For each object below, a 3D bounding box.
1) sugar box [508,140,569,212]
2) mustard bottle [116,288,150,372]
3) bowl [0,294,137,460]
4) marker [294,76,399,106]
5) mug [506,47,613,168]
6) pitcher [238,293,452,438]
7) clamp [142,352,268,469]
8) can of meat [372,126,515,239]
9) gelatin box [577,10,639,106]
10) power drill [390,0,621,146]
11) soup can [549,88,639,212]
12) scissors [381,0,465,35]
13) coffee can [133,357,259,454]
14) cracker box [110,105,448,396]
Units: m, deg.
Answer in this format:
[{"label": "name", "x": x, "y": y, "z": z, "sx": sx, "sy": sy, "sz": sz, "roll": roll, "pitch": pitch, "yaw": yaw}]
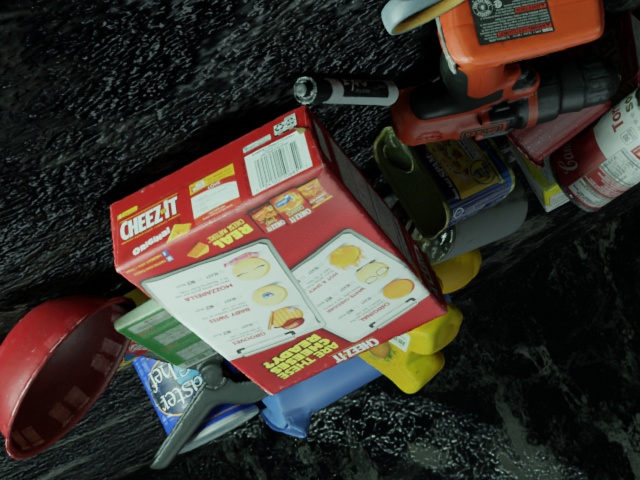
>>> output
[{"label": "sugar box", "x": 0.243, "y": -0.089, "z": 1.170, "sx": 0.048, "sy": 0.093, "sz": 0.176, "roll": -30, "pitch": 170, "yaw": 11}, {"label": "mustard bottle", "x": -0.172, "y": 0.080, "z": 1.010, "sx": 0.192, "sy": 0.058, "sz": 0.096, "roll": -29, "pitch": 166, "yaw": 6}, {"label": "bowl", "x": -0.225, "y": 0.102, "z": 0.897, "sx": 0.162, "sy": 0.055, "sz": 0.162, "roll": -53, "pitch": 166, "yaw": -20}, {"label": "marker", "x": 0.019, "y": -0.104, "z": 0.747, "sx": 0.020, "sy": 0.020, "sz": 0.120, "roll": -35, "pitch": 167, "yaw": 30}, {"label": "mug", "x": 0.187, "y": -0.128, "z": 0.907, "sx": 0.082, "sy": 0.093, "sz": 0.117, "roll": -38, "pitch": 130, "yaw": 21}, {"label": "pitcher", "x": 0.022, "y": 0.100, "z": 1.216, "sx": 0.242, "sy": 0.149, "sz": 0.145, "roll": -24, "pitch": -156, "yaw": -19}, {"label": "clamp", "x": -0.111, "y": 0.145, "z": 1.098, "sx": 0.210, "sy": 0.164, "sz": 0.036, "roll": -13, "pitch": -163, "yaw": 1}, {"label": "can of meat", "x": 0.109, "y": -0.065, "z": 0.936, "sx": 0.083, "sy": 0.102, "sz": 0.058, "roll": -25, "pitch": 168, "yaw": -26}, {"label": "gelatin box", "x": 0.262, "y": -0.153, "z": 0.960, "sx": 0.030, "sy": 0.089, "sz": 0.073, "roll": 30, "pitch": 135, "yaw": -25}, {"label": "power drill", "x": 0.146, "y": -0.127, "z": 0.775, "sx": 0.184, "sy": 0.057, "sz": 0.187, "roll": -13, "pitch": 165, "yaw": -3}, {"label": "soup can", "x": 0.260, "y": -0.079, "z": 0.926, "sx": 0.068, "sy": 0.068, "sz": 0.102, "roll": -16, "pitch": 163, "yaw": -47}, {"label": "scissors", "x": 0.122, "y": -0.186, "z": 0.637, "sx": 0.202, "sy": 0.016, "sz": 0.096, "roll": -31, "pitch": 169, "yaw": 11}, {"label": "coffee can", "x": -0.144, "y": 0.152, "z": 1.188, "sx": 0.102, "sy": 0.140, "sz": 0.103, "roll": -27, "pitch": 169, "yaw": -6}, {"label": "cracker box", "x": -0.025, "y": 0.015, "z": 0.786, "sx": 0.164, "sy": 0.072, "sz": 0.213, "roll": -26, "pitch": 140, "yaw": 15}]
